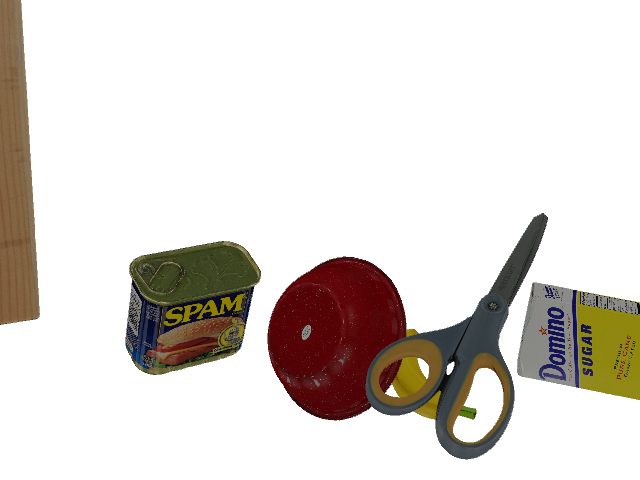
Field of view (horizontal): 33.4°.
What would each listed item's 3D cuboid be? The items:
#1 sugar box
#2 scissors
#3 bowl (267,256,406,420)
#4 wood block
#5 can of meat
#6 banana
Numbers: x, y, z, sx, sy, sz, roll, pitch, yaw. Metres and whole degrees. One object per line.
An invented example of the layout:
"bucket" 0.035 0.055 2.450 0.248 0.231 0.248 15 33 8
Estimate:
"sugar box" 0.290 0.105 1.062 0.176 0.093 0.048 9 22 8
"scissors" 0.087 0.047 0.665 0.096 0.016 0.201 8 46 10
"bowl" 0.002 0.090 1.028 0.162 0.162 0.055 0 -11 39
"wood block" -0.218 -0.058 0.608 0.090 0.206 0.090 -8 26 -25
"can of meat" -0.106 0.055 0.864 0.101 0.084 0.057 -11 44 -29
"banana" 0.112 0.157 1.245 0.069 0.037 0.198 9 22 -21
